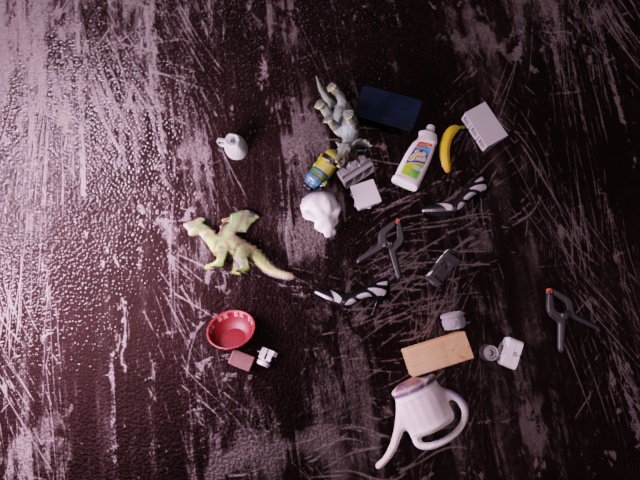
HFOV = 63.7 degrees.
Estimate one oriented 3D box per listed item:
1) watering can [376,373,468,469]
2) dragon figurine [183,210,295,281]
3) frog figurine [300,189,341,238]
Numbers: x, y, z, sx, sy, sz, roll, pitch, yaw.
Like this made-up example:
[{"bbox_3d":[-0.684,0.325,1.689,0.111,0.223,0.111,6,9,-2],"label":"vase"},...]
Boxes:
[{"bbox_3d":[0.300,0.567,1.646,0.348,0.103,0.226,-24,78,-6],"label":"watering can"},{"bbox_3d":[-0.273,0.004,1.779,0.410,0.120,0.247,8,71,1],"label":"dragon figurine"},{"bbox_3d":[0.005,-0.090,1.786,0.137,0.120,0.162,-3,66,-20],"label":"frog figurine"}]
